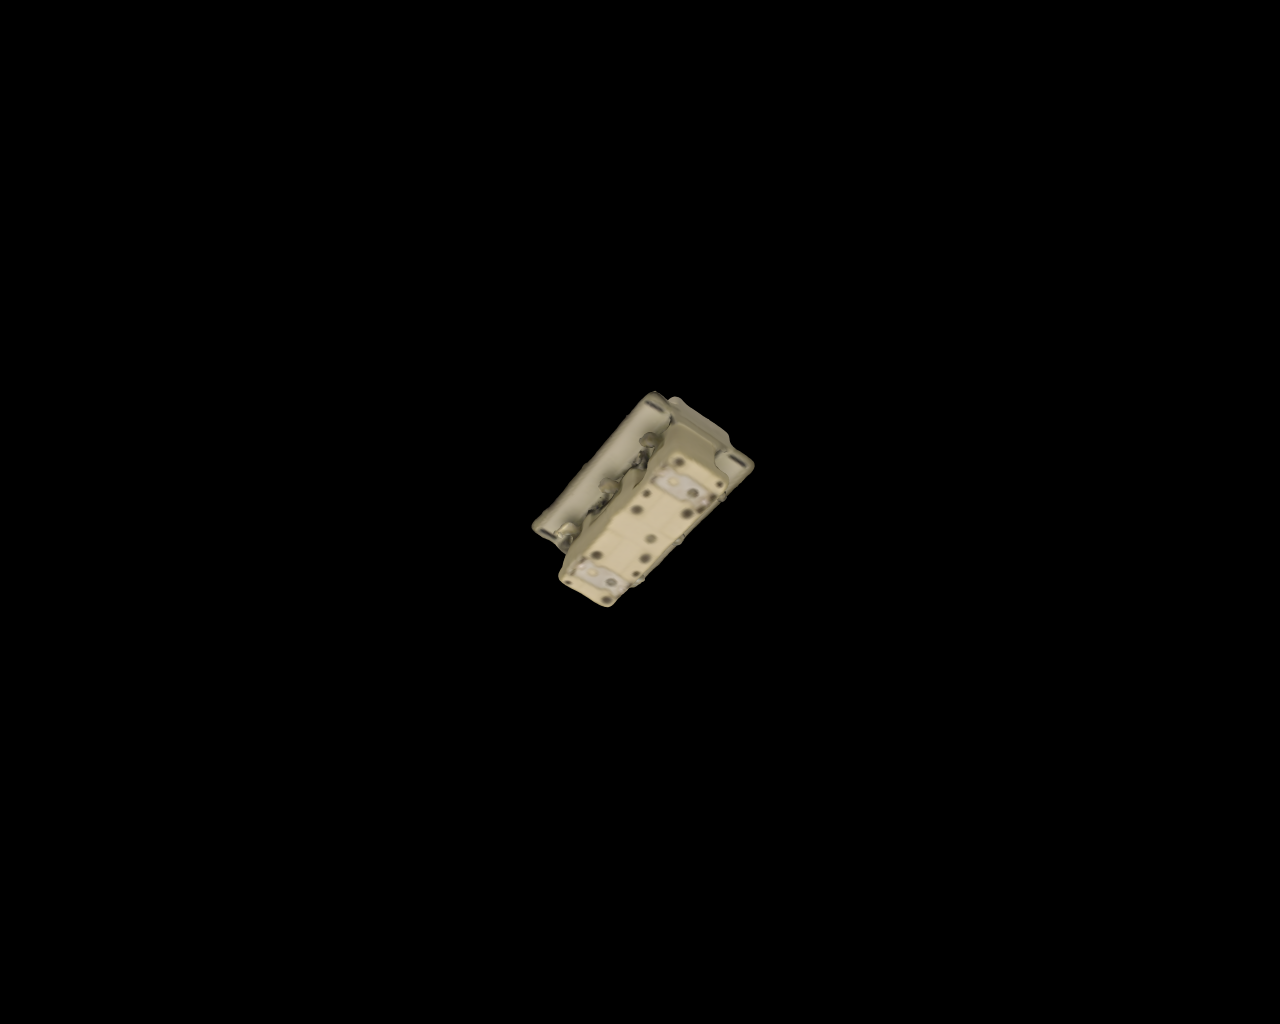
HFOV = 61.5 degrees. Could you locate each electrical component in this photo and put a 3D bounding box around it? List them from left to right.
[{"bbox_3d":[0.001,-0.003,0.650,0.078,0.121,0.063,33,28,-20],"label":"electrical component"}]
